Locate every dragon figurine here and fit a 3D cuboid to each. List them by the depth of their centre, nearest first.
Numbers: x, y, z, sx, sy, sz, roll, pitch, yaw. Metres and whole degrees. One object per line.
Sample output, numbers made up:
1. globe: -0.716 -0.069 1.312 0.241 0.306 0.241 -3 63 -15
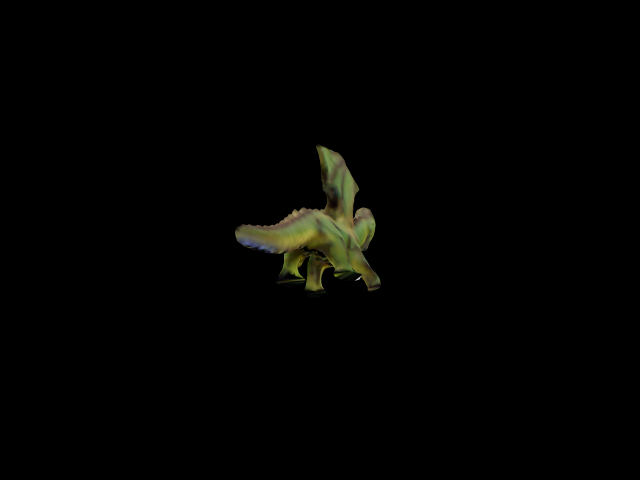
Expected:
1. dragon figurine: 0.003 -0.043 0.850 0.121 0.247 0.405 -12 -26 25
